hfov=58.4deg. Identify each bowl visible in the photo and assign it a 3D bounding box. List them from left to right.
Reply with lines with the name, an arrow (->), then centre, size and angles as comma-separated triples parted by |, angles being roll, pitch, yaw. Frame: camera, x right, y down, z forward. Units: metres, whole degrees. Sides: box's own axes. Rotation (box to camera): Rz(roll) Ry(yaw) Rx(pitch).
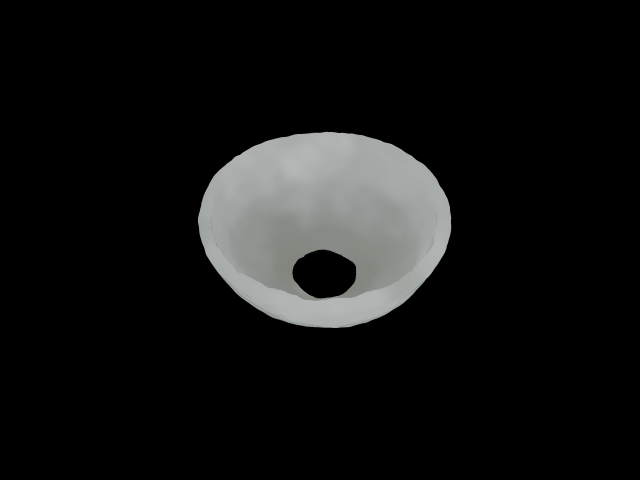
bowl -> 0.004, 0.001, 0.400 | 0.167, 0.075, 0.167 | 0, 47, 0
